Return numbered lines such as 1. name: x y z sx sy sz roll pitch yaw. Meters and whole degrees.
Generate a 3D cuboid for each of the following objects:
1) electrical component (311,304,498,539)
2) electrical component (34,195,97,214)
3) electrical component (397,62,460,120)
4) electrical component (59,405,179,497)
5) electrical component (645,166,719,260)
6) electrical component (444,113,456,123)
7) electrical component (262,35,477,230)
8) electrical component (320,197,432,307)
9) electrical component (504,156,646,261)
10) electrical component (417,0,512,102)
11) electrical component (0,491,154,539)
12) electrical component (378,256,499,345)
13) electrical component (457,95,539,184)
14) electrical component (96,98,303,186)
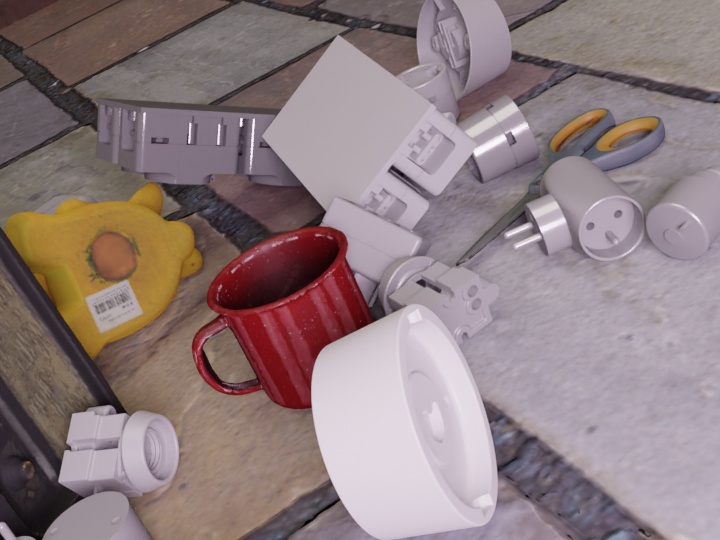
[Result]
1. electrical component: 0.017 0.077 0.517 0.060 0.108 0.108 -21 26 21
2. electrical component: -0.286 -0.028 1.015 0.059 0.053 0.095 3 37 43
3. electrical component: 0.059 -0.153 0.965 0.055 0.047 0.055 -19 28 10
4. electrical component: -0.143 0.110 0.645 0.055 0.048 0.066 -9 56 20
5. electrical component: 0.204 -0.039 0.644 0.040 0.040 0.078 7 40 46
6. electrical component: 0.051 -0.122 0.919 0.062 0.043 0.043 -4 33 33
7. electrical component: 0.004 -0.099 0.834 0.105 0.060 0.186 -52 34 8
8. electrical component: 0.000 0.000 0.718 0.066 0.076 0.047 27 5 11
9. electrical component: 0.131 -0.033 0.689 0.079 0.043 0.077 -24 26 1
10. electrical component: 0.092 -0.211 0.994 0.064 0.099 0.099 -27 26 -19
11. electrical component: -0.172 0.162 0.548 0.052 0.073 0.138 6 39 45
12. electrical component: 0.044 0.020 0.664 0.066 0.048 0.055 -35 35 -20
13. electrical component: 0.103 -0.098 0.823 0.047 0.055 0.055 -29 26 -1
14. electrical component: -0.124 -0.111 0.941 0.186 0.060 0.105 -2 13 -33
